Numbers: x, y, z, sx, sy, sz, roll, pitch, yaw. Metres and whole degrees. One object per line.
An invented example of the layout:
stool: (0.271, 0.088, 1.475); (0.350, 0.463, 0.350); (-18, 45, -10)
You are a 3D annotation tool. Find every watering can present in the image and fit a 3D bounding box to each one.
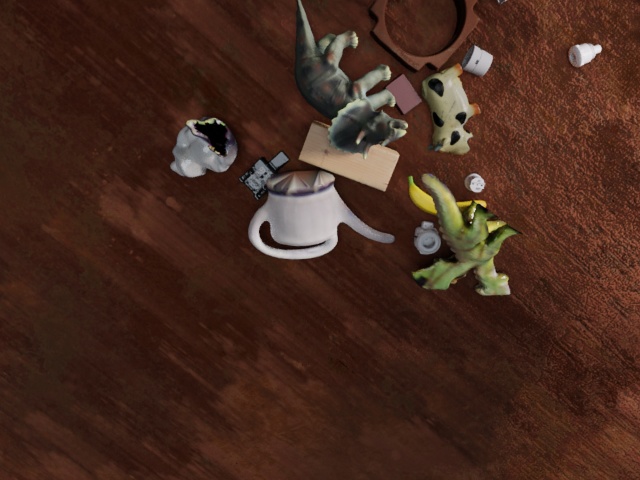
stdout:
watering can: (0.004, -0.060, 1.198); (0.348, 0.106, 0.220); (-6, 119, -5)

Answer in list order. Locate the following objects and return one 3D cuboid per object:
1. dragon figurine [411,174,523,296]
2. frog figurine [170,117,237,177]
dragon figurine: (0.308, 0.023, 1.167); (0.407, 0.124, 0.240); (26, 107, -26)
frog figurine: (-0.271, -0.203, 1.196); (0.137, 0.125, 0.156); (31, 140, -14)
